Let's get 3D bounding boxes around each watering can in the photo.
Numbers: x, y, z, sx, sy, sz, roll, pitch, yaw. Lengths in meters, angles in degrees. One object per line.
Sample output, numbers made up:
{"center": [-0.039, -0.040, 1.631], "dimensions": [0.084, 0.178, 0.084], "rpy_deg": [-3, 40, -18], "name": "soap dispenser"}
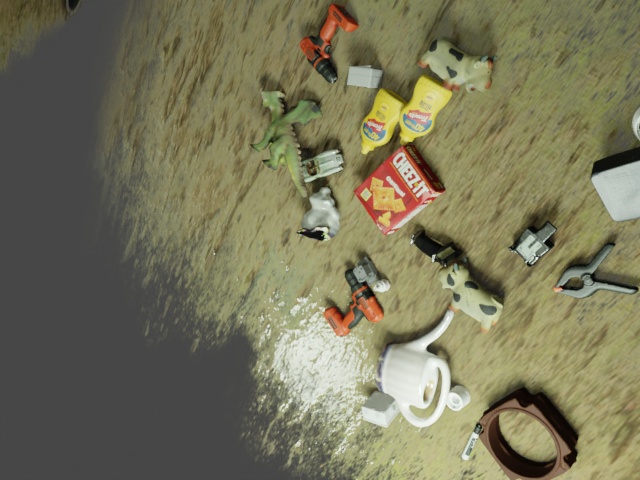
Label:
{"center": [0.275, 0.348, 1.477], "dimensions": [0.225, 0.104, 0.348], "rpy_deg": [9, 89, 39], "name": "watering can"}

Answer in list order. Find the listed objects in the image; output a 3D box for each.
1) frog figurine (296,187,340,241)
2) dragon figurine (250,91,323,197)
{"center": [0.005, -0.083, 1.643], "dimensions": [0.136, 0.121, 0.163], "rpy_deg": [-20, 49, 48], "name": "frog figurine"}
{"center": [-0.087, -0.342, 1.641], "dimensions": [0.240, 0.122, 0.417], "rpy_deg": [-52, 57, 18], "name": "dragon figurine"}
